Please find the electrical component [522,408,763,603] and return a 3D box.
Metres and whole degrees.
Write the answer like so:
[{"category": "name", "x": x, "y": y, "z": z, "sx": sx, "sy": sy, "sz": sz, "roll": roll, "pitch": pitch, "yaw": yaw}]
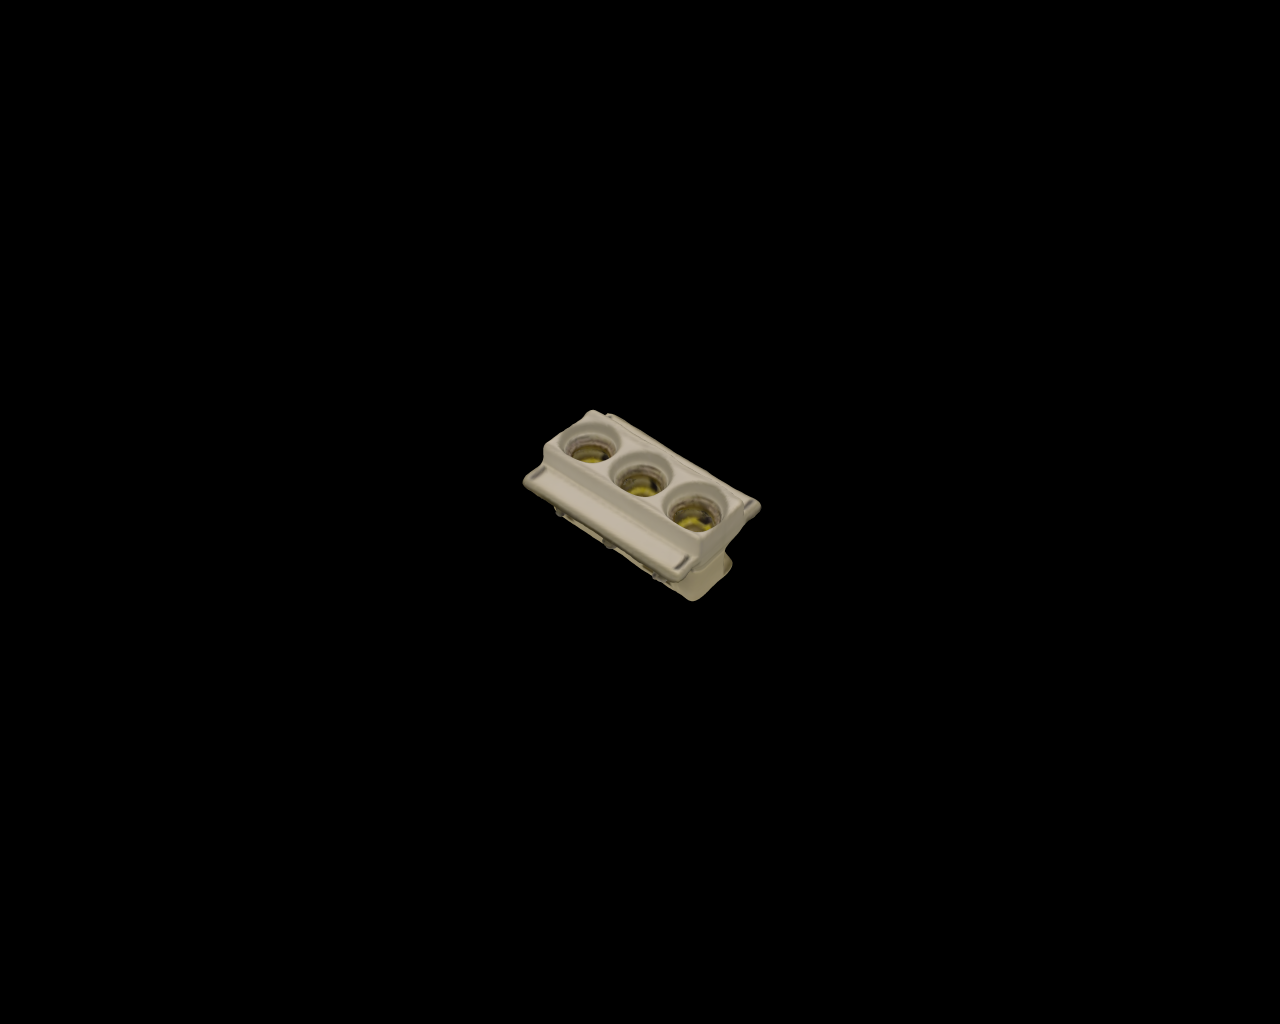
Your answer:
[{"category": "electrical component", "x": 0.001, "y": -0.003, "z": 0.650, "sx": 0.121, "sy": 0.063, "sz": 0.079, "roll": 32, "pitch": 55, "yaw": 27}]
